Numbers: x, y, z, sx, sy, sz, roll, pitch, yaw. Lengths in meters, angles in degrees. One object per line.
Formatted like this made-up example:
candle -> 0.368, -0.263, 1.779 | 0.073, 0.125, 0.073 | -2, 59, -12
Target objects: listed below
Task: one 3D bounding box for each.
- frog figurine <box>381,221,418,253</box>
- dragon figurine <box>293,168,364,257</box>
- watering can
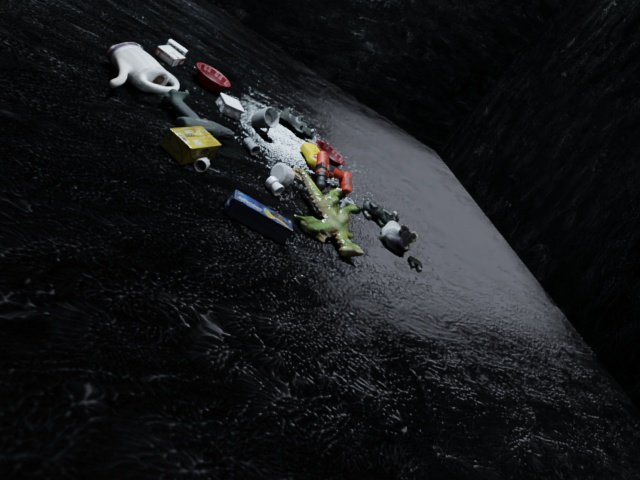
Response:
frog figurine -> 0.298, -0.015, 2.077 | 0.137, 0.122, 0.160 | 8, 2, -37
dragon figurine -> 0.005, -0.089, 1.764 | 0.414, 0.120, 0.245 | 44, 32, 15
watering can -> -0.608, -0.557, 1.684 | 0.225, 0.102, 0.351 | 42, 24, 9
